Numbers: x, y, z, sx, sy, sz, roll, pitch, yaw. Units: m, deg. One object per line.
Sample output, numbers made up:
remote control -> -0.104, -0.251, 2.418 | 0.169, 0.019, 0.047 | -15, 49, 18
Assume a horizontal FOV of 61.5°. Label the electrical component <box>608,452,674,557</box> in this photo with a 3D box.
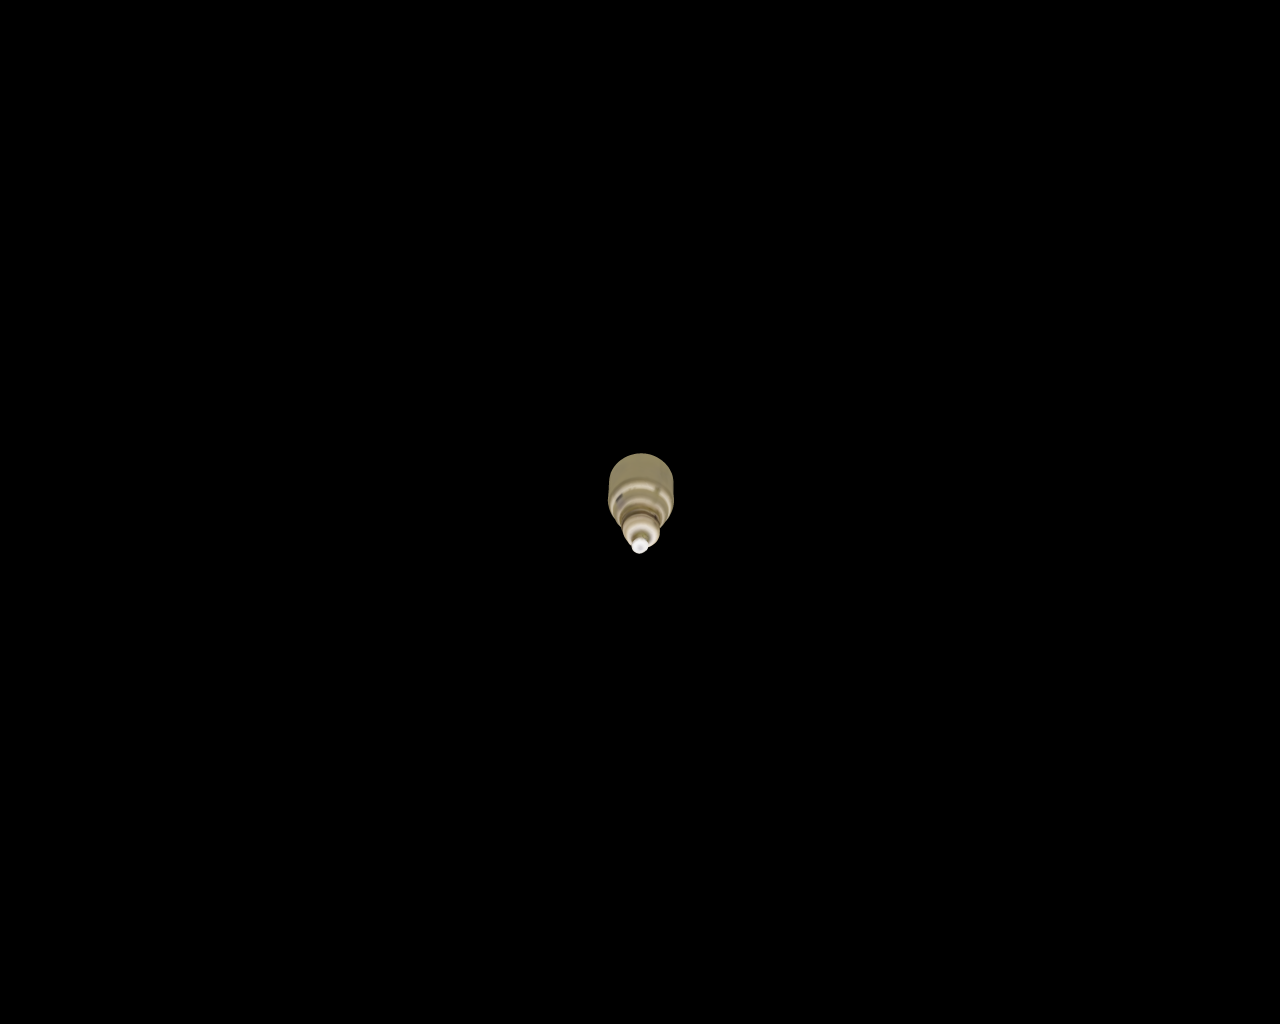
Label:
electrical component -> 0.001, -0.003, 0.650 | 0.040, 0.040, 0.078 | 0, 37, 0
